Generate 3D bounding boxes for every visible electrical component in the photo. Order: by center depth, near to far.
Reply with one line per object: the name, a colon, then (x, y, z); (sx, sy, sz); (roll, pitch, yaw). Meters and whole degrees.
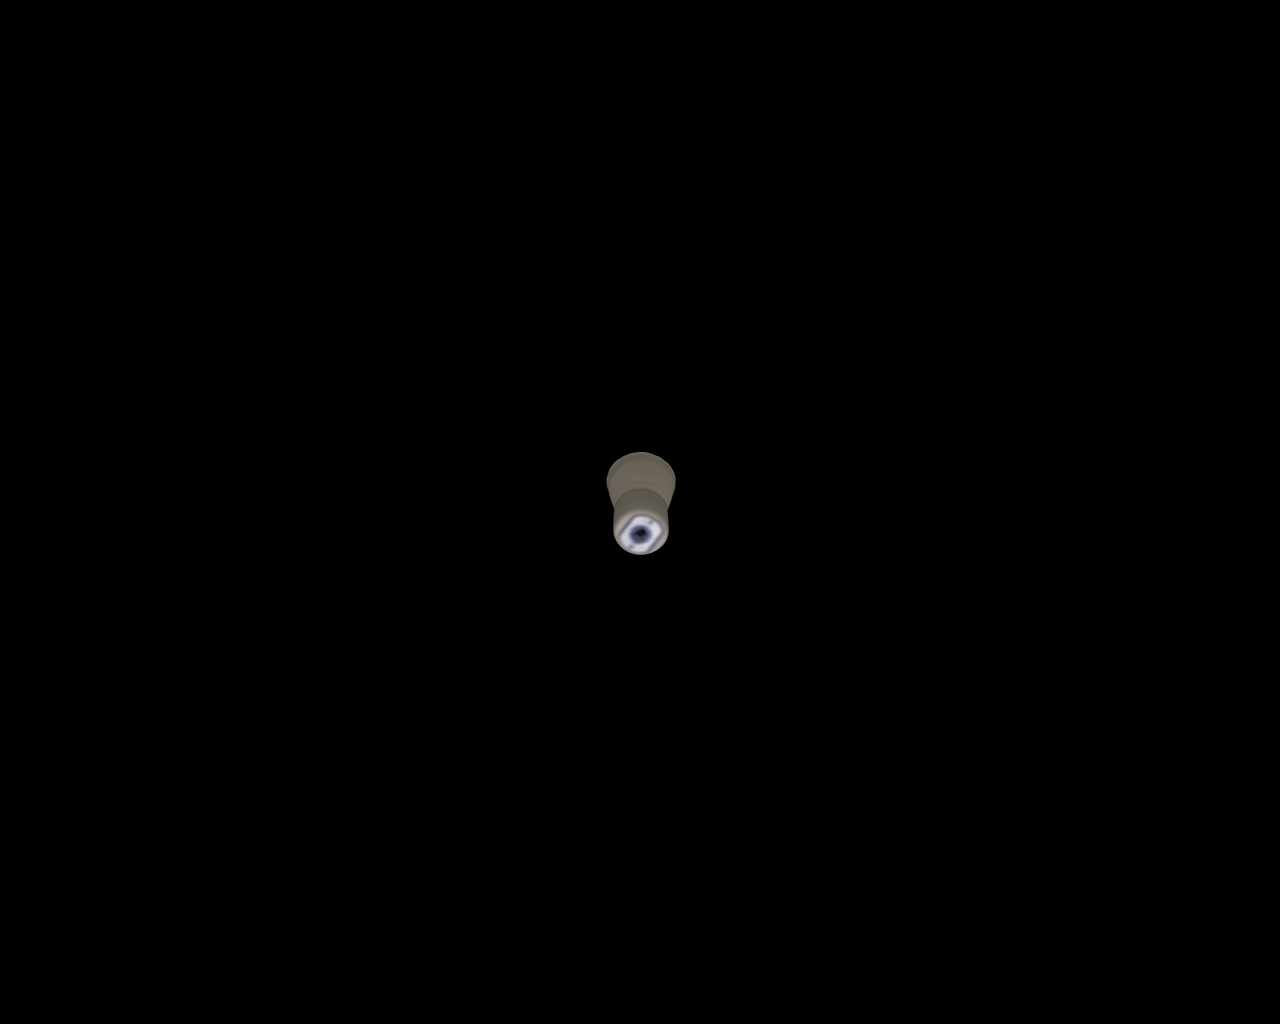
electrical component: (0.001, -0.003, 0.650); (0.044, 0.044, 0.065); (0, 32, 0)
